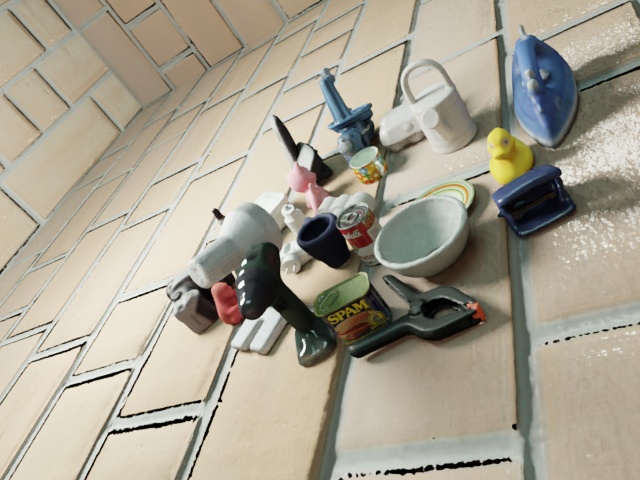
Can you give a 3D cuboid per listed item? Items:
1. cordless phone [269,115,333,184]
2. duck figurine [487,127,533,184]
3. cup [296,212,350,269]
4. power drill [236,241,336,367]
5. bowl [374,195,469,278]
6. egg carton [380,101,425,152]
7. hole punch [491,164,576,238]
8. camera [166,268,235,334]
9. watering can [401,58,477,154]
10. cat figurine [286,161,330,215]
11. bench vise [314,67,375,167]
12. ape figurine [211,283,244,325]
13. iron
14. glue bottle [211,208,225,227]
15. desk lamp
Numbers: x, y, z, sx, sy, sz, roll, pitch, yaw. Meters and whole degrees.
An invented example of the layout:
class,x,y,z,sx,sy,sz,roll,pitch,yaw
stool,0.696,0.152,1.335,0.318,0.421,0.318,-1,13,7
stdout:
class,x,y,z,sx,sy,sz,roll,pitch,yaw
cordless phone,-0.064,-0.220,1.417,0.094,0.185,0.147,-41,30,-5
duck figurine,0.326,-0.160,1.011,0.077,0.086,0.104,-16,36,33
cup,0.010,0.004,1.114,0.092,0.095,0.117,-39,29,-3
power drill,-0.061,0.106,0.932,0.075,0.209,0.229,-32,30,9
bowl,0.178,0.006,0.948,0.167,0.075,0.167,-27,31,18
egg carton,0.205,-0.267,1.309,0.150,0.070,0.107,-24,32,23
hole punch,0.321,-0.074,0.890,0.108,0.091,0.101,-30,30,14
camera,-0.259,0.107,1.255,0.137,0.101,0.143,-37,29,1
watering can,0.236,-0.276,1.160,0.101,0.194,0.172,-32,30,10
cat figurine,-0.029,-0.125,1.314,0.067,0.118,0.127,-39,29,-2
bench vise,0.066,-0.292,1.341,0.121,0.220,0.207,-31,30,11
ape figurine,-0.183,0.123,1.159,0.076,0.092,0.077,-28,31,16
iron,0.401,-0.294,1.060,0.118,0.142,0.258,-20,34,29
glue bottle,-0.181,-0.006,1.256,0.078,0.173,0.037,-12,39,38
desk lamp,-0.134,0.066,1.062,0.117,0.214,0.203,-5,43,44
